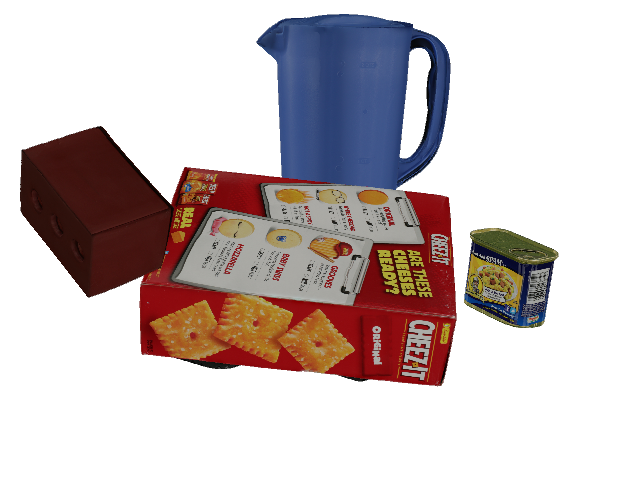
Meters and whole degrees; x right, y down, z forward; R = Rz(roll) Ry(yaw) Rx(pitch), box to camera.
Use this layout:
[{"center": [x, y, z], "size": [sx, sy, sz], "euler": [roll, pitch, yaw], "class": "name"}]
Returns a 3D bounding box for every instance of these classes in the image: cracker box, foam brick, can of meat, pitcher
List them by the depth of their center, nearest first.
[{"center": [-0.128, -0.017, 0.606], "size": [0.051, 0.053, 0.078], "euler": [-24, 57, -35], "class": "foam brick"}, {"center": [-0.013, 0.024, 0.790], "size": [0.213, 0.072, 0.164], "euler": [7, 33, 1], "class": "cracker box"}, {"center": [0.031, -0.099, 1.052], "size": [0.149, 0.243, 0.144], "euler": [12, 19, 34], "class": "pitcher"}, {"center": [0.209, 0.042, 1.186], "size": [0.057, 0.084, 0.102], "euler": [-9, 23, -36], "class": "can of meat"}]

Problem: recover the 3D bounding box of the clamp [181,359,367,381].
[{"center": [-0.056, 0.086, 1.001], "size": [0.209, 0.036, 0.165], "euler": [-9, 37, -18], "class": "clamp"}]
